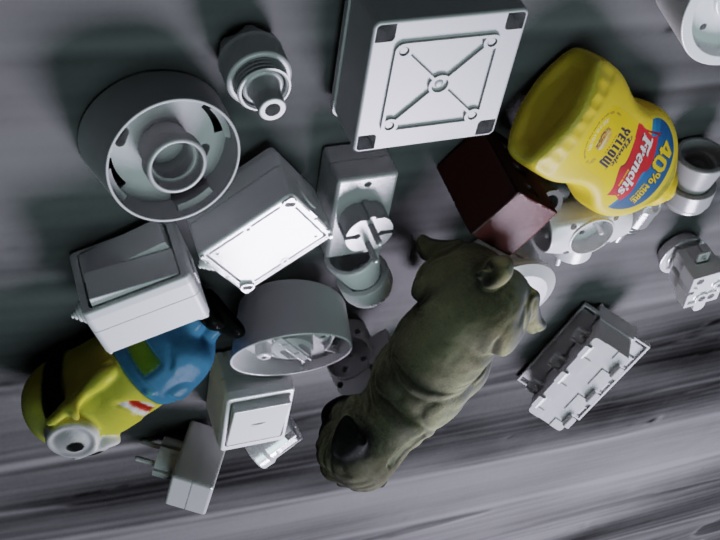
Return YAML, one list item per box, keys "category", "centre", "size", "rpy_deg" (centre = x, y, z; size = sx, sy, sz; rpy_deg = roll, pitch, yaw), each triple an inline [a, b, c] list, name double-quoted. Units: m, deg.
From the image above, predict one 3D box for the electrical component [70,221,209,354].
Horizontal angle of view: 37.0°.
- category: "electrical component"
  centre: [-0.167, 0.011, 0.780]
  size: [0.096, 0.061, 0.061]
  rpy_deg: [-21, 143, -4]

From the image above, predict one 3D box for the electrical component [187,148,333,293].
- category: "electrical component"
  centre: [-0.080, -0.034, 0.772]
  size: [0.096, 0.061, 0.062]
  rpy_deg: [-32, 142, 11]

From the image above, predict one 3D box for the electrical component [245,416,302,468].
- category: "electrical component"
  centre: [-0.084, 0.161, 1.028]
  size: [0.046, 0.040, 0.040]
  rpy_deg: [-35, 142, 5]

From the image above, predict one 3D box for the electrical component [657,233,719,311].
- category: "electrical component"
  centre: [0.317, -0.002, 1.030]
  size: [0.048, 0.055, 0.066]
  rpy_deg: [-15, 142, -12]

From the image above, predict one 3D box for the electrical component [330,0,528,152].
- category: "electrical component"
  centre: [0.043, -0.140, 0.714]
  size: [0.109, 0.056, 0.108]
  rpy_deg: [-10, 141, -18]

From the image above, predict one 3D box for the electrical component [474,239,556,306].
- category: "electrical component"
  centre: [0.126, 0.007, 0.943]
  size: [0.080, 0.051, 0.080]
  rpy_deg: [-15, 142, -12]

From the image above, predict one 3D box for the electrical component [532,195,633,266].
- category: "electrical component"
  centre: [0.188, -0.032, 0.934]
  size: [0.077, 0.044, 0.079]
  rpy_deg: [-12, 141, -15]

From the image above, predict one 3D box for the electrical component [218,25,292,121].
- category: "electrical component"
  centre: [-0.063, -0.120, 0.676]
  size: [0.043, 0.062, 0.043]
  rpy_deg: [-15, 142, -12]

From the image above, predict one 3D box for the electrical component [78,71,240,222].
- category: "electrical component"
  centre: [-0.130, -0.082, 0.705]
  size: [0.099, 0.064, 0.099]
  rpy_deg: [-17, 131, -20]

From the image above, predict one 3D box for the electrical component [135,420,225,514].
- category: "electrical component"
  centre: [-0.167, 0.175, 0.985]
  size: [0.077, 0.065, 0.047]
  rpy_deg: [18, 133, -4]

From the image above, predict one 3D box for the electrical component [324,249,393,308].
- category: "electrical component"
  centre: [0.000, 0.000, 0.871]
  size: [0.045, 0.045, 0.055]
  rpy_deg: [-25, 143, 1]

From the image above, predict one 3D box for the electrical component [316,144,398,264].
- category: "electrical component"
  centre: [0.001, -0.039, 0.798]
  size: [0.047, 0.075, 0.083]
  rpy_deg: [-9, 141, -18]

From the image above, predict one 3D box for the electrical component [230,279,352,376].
- category: "electrical component"
  centre: [-0.056, 0.053, 0.880]
  size: [0.099, 0.064, 0.099]
  rpy_deg: [-2, 146, -1]

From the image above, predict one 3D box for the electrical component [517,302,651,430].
- category: "electrical component"
  centre: [0.224, 0.101, 1.090]
  size: [0.079, 0.063, 0.121]
  rpy_deg: [33, 125, -2]

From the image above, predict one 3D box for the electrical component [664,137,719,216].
- category: "electrical component"
  centre: [0.288, -0.080, 0.929]
  size: [0.045, 0.045, 0.055]
  rpy_deg: [-13, 142, -14]

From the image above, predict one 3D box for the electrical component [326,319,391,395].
- category: "electrical component"
  centre: [0.013, 0.077, 0.945]
  size: [0.079, 0.077, 0.044]
  rpy_deg: [-29, 143, 6]

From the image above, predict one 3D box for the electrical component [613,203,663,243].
- category: "electrical component"
  centre: [0.240, -0.048, 0.951]
  size: [0.035, 0.035, 0.061]
  rpy_deg: [-2, 141, -26]

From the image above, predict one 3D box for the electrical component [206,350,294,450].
- category: "electrical component"
  centre: [-0.098, 0.118, 0.949]
  size: [0.062, 0.061, 0.096]
  rpy_deg: [-8, 140, -20]

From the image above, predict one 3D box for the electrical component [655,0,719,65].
- category: "electrical component"
  centre: [0.258, -0.204, 0.748]
  size: [0.108, 0.060, 0.108]
  rpy_deg: [-15, 142, -12]
